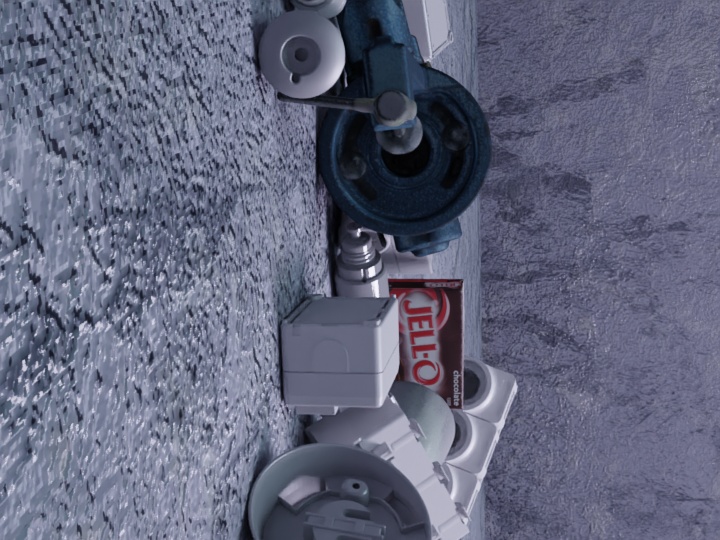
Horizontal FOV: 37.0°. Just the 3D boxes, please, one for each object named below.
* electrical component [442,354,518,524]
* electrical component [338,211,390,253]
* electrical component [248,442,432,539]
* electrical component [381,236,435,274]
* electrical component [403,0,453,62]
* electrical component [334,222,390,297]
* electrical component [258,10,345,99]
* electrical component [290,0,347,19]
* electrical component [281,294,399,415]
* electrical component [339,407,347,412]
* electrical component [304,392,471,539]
[{"bbox_3d":[0.082,0.159,1.026,0.061,0.089,0.150,60,51,-71],"label":"electrical component"},{"bbox_3d":[0.003,-0.040,0.834,0.040,0.040,0.046,75,12,-58],"label":"electrical component"},{"bbox_3d":[-0.010,0.148,0.592,0.099,0.099,0.064,-79,172,-49],"label":"electrical component"},{"bbox_3d":[0.035,-0.037,0.954,0.096,0.061,0.061,70,22,-64],"label":"electrical component"},{"bbox_3d":[0.045,-0.235,1.003,0.061,0.061,0.096,-50,136,-55],"label":"electrical component"},{"bbox_3d":[0.000,0.000,0.809,0.040,0.040,0.078,-77,163,-54],"label":"electrical component"},{"bbox_3d":[-0.031,-0.125,0.614,0.062,0.048,0.048,-84,171,-74],"label":"electrical component"},{"bbox_3d":[-0.029,-0.173,0.654,0.061,0.035,0.035,-15,105,-78],"label":"electrical component"},{"bbox_3d":[-0.010,0.052,0.685,0.096,0.062,0.061,-48,138,-76],"label":"electrical component"},{"bbox_3d":[-0.008,0.129,0.782,0.035,0.035,0.061,0,87,-81],"label":"electrical component"},{"bbox_3d":[0.022,0.143,0.725,0.121,0.063,0.079,62,-10,-29],"label":"electrical component"}]
